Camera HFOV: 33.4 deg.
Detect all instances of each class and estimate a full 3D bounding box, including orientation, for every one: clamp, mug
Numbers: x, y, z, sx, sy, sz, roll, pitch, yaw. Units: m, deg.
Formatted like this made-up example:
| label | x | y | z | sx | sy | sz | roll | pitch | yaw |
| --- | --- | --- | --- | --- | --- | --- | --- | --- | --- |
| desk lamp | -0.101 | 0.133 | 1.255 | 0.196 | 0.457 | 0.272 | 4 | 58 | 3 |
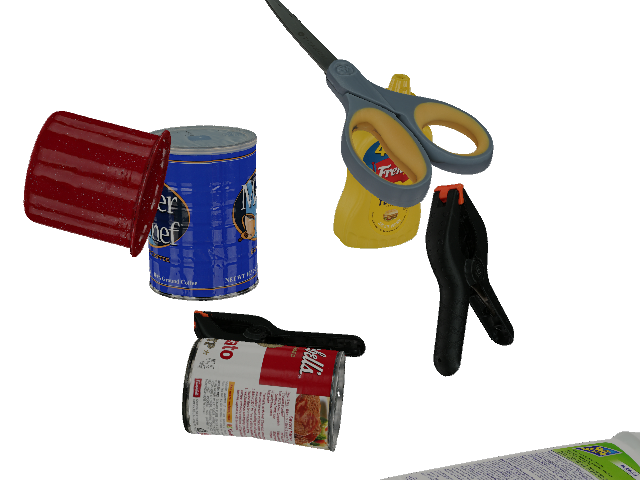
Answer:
| label | x | y | z | sx | sy | sz | roll | pitch | yaw |
| --- | --- | --- | --- | --- | --- | --- | --- | --- | --- |
| clamp | -0.075 | 0.125 | 1.244 | 0.210 | 0.036 | 0.164 | 13 | 21 | 29 |
| mug | -0.156 | -0.047 | 0.763 | 0.081 | 0.093 | 0.117 | 15 | 21 | -1 |
| clamp | 0.126 | 0.037 | 0.975 | 0.039 | 0.171 | 0.120 | -11 | 12 | 35 |

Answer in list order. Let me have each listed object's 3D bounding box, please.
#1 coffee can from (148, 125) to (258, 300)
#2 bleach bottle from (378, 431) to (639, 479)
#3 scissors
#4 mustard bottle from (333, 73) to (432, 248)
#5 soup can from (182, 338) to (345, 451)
| label | x | y | z | sx | sy | sz | roll | pitch | yaw |
| --- | --- | --- | --- | --- | --- | --- | --- | --- | --- |
| coffee can | -0.109 | -0.027 | 0.979 | 0.103 | 0.140 | 0.103 | 0 | 17 | 0 |
| bleach bottle | 0.151 | 0.161 | 0.627 | 0.250 | 0.068 | 0.103 | -7 | 20 | -23 |
| scissors | 0.034 | -0.093 | 0.634 | 0.096 | 0.016 | 0.202 | -5 | 46 | -17 |
| mustard bottle | 0.072 | -0.086 | 1.143 | 0.096 | 0.192 | 0.058 | -6 | 32 | -23 |
| soup can | -0.037 | 0.104 | 0.730 | 0.102 | 0.068 | 0.068 | 5 | 1 | 7 |
